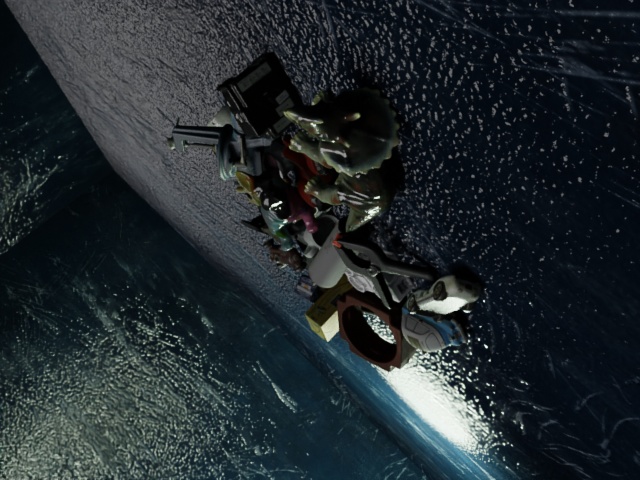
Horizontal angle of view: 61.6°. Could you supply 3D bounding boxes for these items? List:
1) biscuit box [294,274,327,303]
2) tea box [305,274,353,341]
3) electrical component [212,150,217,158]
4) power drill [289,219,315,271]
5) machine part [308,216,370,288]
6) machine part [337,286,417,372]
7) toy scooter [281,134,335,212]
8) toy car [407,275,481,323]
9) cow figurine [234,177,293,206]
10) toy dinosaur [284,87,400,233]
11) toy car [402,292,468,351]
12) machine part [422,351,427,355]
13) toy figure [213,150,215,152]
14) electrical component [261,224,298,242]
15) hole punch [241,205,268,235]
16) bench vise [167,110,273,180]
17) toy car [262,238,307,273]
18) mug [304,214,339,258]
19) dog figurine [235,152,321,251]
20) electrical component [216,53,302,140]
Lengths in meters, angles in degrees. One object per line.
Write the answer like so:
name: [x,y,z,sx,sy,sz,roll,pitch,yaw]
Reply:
biscuit box: [0.009,0.147,1.518,0.063,0.059,0.202,23,-179,32]
tea box: [0.046,0.181,1.467,0.068,0.169,0.098,35,157,33]
electrical component: [-0.234,-0.215,1.459,0.119,0.048,0.074,39,162,28]
power drill: [-0.057,-0.007,1.468,0.232,0.086,0.207,26,146,43]
machine part: [0.039,0.029,1.188,0.079,0.079,0.243,43,134,11]
machine part: [0.145,0.215,1.354,0.201,0.087,0.201,22,130,36]
toy scooter: [-0.024,-0.144,1.084,0.135,0.075,0.183,40,158,22]
toy car: [0.233,0.114,1.034,0.073,0.056,0.201,19,158,-9]
cow figurine: [-0.152,-0.136,1.378,0.127,0.085,0.195,49,159,0]
toy dinosaur: [0.064,-0.111,0.902,0.192,0.131,0.404,33,164,38]
toy car: [0.235,0.191,1.169,0.162,0.103,0.109,28,155,50]
machine part: [0.239,0.257,1.409,0.084,0.039,0.139,61,161,-16]
toy figure: [-0.203,-0.227,1.312,0.180,0.082,0.089,31,145,53]
electrical component: [-0.106,-0.032,1.375,0.078,0.045,0.102,39,157,-26]
hole punch: [-0.152,-0.061,1.571,0.115,0.092,0.142,23,177,-39]
bench vise: [-0.208,-0.211,1.122,0.241,0.129,0.223,6,147,6]
toy car: [-0.103,0.043,1.470,0.089,0.053,0.202,53,161,-18]
mug: [-0.003,-0.004,1.287,0.081,0.109,0.107,29,168,-12]
dog figurine: [-0.094,-0.098,1.160,0.219,0.108,0.192,56,-172,-38]
electrical component: [-0.103,-0.250,0.971,0.058,0.115,0.134,22,148,57]
